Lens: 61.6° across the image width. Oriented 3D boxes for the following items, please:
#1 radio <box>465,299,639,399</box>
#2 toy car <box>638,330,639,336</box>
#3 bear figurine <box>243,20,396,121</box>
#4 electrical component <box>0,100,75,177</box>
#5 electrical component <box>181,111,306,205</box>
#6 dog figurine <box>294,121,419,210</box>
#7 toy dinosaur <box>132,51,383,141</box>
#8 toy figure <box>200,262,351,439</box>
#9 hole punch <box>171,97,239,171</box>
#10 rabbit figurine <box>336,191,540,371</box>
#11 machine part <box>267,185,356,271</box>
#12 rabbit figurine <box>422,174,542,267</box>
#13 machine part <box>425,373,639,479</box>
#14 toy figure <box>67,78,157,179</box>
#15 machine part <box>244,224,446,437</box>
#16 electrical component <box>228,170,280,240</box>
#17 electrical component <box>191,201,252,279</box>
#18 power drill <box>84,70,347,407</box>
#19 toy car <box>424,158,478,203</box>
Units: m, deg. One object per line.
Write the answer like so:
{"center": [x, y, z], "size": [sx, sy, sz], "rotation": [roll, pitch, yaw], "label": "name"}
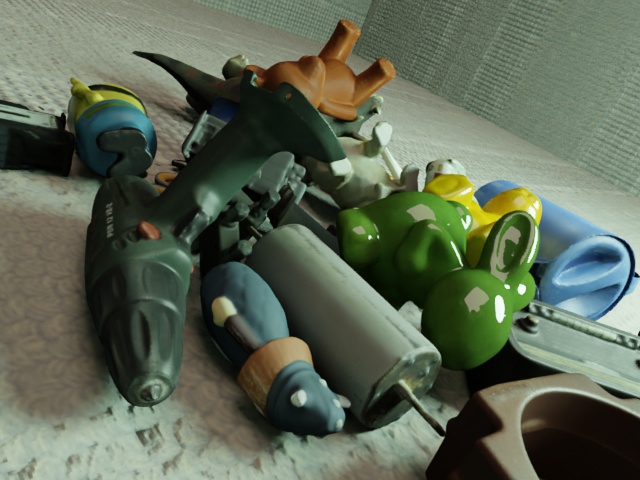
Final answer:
{"center": [0.250, 0.128, 0.501], "size": [0.230, 0.073, 0.131], "rotation": [21, 24, -7], "label": "radio"}
{"center": [0.385, 0.148, 0.565], "size": [0.053, 0.089, 0.202], "rotation": [25, 25, 2], "label": "toy car"}
{"center": [-0.001, -0.224, 0.731], "size": [0.120, 0.132, 0.196], "rotation": [50, 28, 9], "label": "bear figurine"}
{"center": [-0.309, -0.104, 0.526], "size": [0.119, 0.047, 0.075], "rotation": [2, 30, -38], "label": "electrical component"}
{"center": [-0.081, -0.076, 0.593], "size": [0.134, 0.058, 0.115], "rotation": [27, -7, -6], "label": "electrical component"}
{"center": [0.035, -0.074, 0.742], "size": [0.121, 0.172, 0.191], "rotation": [-26, 16, -22], "label": "dog figurine"}
{"center": [-0.101, -0.212, 0.874], "size": [0.405, 0.131, 0.192], "rotation": [7, 27, -19], "label": "toy dinosaur"}
{"center": [-0.036, 0.078, 0.374], "size": [0.064, 0.057, 0.155], "rotation": [-4, 39, -35], "label": "toy figure"}
{"center": [-0.104, -0.117, 0.696], "size": [0.142, 0.092, 0.116], "rotation": [22, 27, -11], "label": "hole punch"}
{"center": [0.111, 0.040, 0.463], "size": [0.159, 0.121, 0.170], "rotation": [-17, 38, -7], "label": "rabbit figurine"}
{"center": [-0.001, -0.002, 0.555], "size": [0.138, 0.039, 0.084], "rotation": [40, 16, -40], "label": "machine part"}
{"center": [0.192, 0.002, 0.617], "size": [0.173, 0.162, 0.122], "rotation": [-27, 49, -33], "label": "rabbit figurine"}
{"center": [0.177, 0.179, 0.313], "size": [0.201, 0.087, 0.201], "rotation": [2, 30, -36], "label": "machine part"}
{"center": [-0.221, -0.117, 0.583], "size": [0.089, 0.082, 0.180], "rotation": [6, 21, -37], "label": "toy figure"}
{"center": [0.011, 0.061, 0.427], "size": [0.079, 0.079, 0.243], "rotation": [-1, 32, -43], "label": "machine part"}
{"center": [-0.089, -0.035, 0.518], "size": [0.078, 0.102, 0.045], "rotation": [40, 33, -2], "label": "electrical component"}
{"center": [-0.089, 0.005, 0.472], "size": [0.021, 0.094, 0.063], "rotation": [10, 64, -36], "label": "electrical component"}
{"center": [-0.081, -0.019, 0.388], "size": [0.086, 0.207, 0.232], "rotation": [42, 0, -38], "label": "power drill"}
{"center": [0.180, -0.043, 0.724], "size": [0.056, 0.073, 0.201], "rotation": [4, -17, 27], "label": "toy car"}
